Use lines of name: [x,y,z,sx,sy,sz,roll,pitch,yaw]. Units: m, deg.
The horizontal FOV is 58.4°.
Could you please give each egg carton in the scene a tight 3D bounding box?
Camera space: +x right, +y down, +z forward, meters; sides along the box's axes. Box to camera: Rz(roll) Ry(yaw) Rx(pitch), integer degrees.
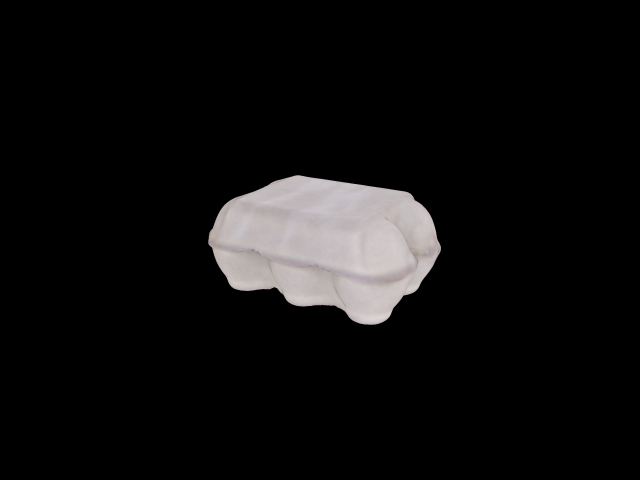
egg carton: [0.004,0.001,0.400,0.149,0.069,0.107,11,23,27]
